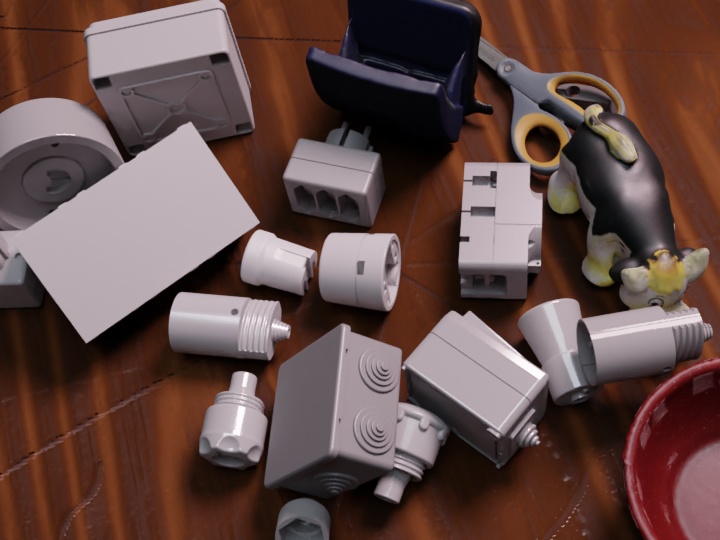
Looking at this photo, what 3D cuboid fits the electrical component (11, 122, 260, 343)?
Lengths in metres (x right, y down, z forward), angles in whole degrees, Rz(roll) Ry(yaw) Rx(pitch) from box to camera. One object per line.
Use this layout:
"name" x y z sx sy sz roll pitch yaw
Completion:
"electrical component" -0.163 -0.027 0.785 0.150 0.062 0.089 -36 99 -13

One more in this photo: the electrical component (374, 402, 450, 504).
"electrical component" 0.028 0.120 0.701 0.048 0.048 0.062 17 71 16

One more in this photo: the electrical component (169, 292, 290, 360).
"electrical component" -0.090 0.040 0.762 0.081 0.043 0.043 5 61 10

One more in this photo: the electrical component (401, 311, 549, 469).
"electrical component" 0.083 0.079 0.706 0.096 0.061 0.061 34 70 24

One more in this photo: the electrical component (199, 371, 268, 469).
"electrical component" -0.083 0.100 0.727 0.043 0.043 0.062 3 59 9

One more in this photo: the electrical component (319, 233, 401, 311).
"electrical component" 0.000 0.000 0.768 0.047 0.055 0.055 5 61 15

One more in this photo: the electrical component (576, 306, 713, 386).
"electrical component" 0.183 0.046 0.683 0.081 0.043 0.043 -10 59 -3

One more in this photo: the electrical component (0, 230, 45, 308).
"electrical component" -0.277 -0.009 0.796 0.066 0.076 0.047 -2 60 7

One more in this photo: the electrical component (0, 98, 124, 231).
"electrical component" -0.236 -0.081 0.818 0.108 0.108 0.060 -22 54 -5

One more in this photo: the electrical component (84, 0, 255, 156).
"electrical component" -0.146 -0.148 0.841 0.109 0.108 0.056 -11 62 1

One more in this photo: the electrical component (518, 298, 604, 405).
"electrical component" 0.137 0.058 0.724 0.044 0.044 0.065 -16 64 -2

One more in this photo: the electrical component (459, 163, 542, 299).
"electrical component" 0.102 -0.028 0.772 0.056 0.050 0.089 1 60 9

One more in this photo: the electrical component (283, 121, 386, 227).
"electrical component" -0.013 -0.081 0.819 0.066 0.047 0.076 12 62 14

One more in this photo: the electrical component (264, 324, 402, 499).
"electrical component" -0.016 0.094 0.692 0.048 0.100 0.099 20 57 -25

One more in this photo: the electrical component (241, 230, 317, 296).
"electrical component" -0.059 -0.004 0.787 0.046 0.040 0.040 17 64 10
